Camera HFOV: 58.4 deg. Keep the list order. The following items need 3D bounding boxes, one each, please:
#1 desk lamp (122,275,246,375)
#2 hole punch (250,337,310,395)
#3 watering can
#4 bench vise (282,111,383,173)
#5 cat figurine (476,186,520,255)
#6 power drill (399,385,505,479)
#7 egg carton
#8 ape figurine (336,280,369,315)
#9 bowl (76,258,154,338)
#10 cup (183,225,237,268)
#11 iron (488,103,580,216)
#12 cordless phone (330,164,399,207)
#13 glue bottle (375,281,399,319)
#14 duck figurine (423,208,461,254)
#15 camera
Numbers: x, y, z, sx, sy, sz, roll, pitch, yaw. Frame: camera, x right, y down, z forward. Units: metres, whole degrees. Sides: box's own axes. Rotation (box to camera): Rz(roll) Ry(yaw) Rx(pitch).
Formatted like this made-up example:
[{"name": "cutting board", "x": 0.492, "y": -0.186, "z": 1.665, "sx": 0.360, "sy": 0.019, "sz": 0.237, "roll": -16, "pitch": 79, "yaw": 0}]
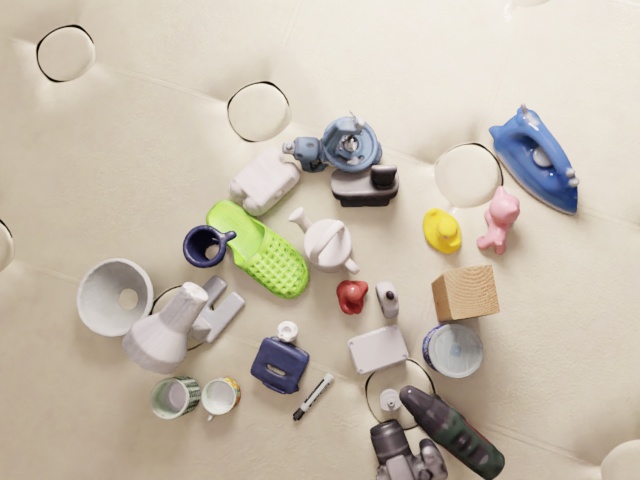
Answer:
[{"name": "desk lamp", "x": -0.271, "y": 0.162, "z": 1.150, "sx": 0.118, "sy": 0.213, "sz": 0.203, "roll": 39, "pitch": 85, "yaw": 9}, {"name": "hole punch", "x": -0.082, "y": 0.262, "z": 1.183, "sx": 0.108, "sy": 0.091, "sz": 0.101, "roll": 25, "pitch": 83, "yaw": 8}, {"name": "watering can", "x": 0.009, "y": 0.006, "z": 1.167, "sx": 0.172, "sy": 0.194, "sz": 0.101, "roll": 20, "pitch": 83, "yaw": 7}, {"name": "bench vise", "x": 0.028, "y": -0.192, "z": 1.185, "sx": 0.207, "sy": 0.220, "sz": 0.121, "roll": -20, "pitch": 80, "yaw": 1}, {"name": "cat figurine", "x": 0.377, "y": -0.041, "z": 1.189, "sx": 0.067, "sy": 0.118, "sz": 0.128, "roll": 13, "pitch": 82, "yaw": 6}, {"name": "power drill", "x": 0.237, "y": 0.353, "z": 1.088, "sx": 0.229, "sy": 0.208, "sz": 0.076, "roll": 38, "pitch": 85, "yaw": 9}, {"name": "egg carton", "x": -0.121, "y": -0.129, "z": 1.261, "sx": 0.107, "sy": 0.069, "sz": 0.150, "roll": 44, "pitch": 86, "yaw": 9}, {"name": "ape figurine", "x": 0.069, "y": 0.114, "z": 1.197, "sx": 0.078, "sy": 0.092, "sz": 0.076, "roll": -39, "pitch": 80, "yaw": -3}, {"name": "bowl", "x": -0.430, "y": 0.127, "z": 1.237, "sx": 0.167, "sy": 0.075, "sz": 0.167, "roll": -1, "pitch": 81, "yaw": 4}, {"name": "cup", "x": -0.227, "y": 0.014, "z": 1.232, "sx": 0.118, "sy": 0.095, "sz": 0.091, "roll": -25, "pitch": 80, "yaw": 0}, {"name": "iron", "x": 0.472, "y": -0.170, "z": 1.192, "sx": 0.118, "sy": 0.141, "sz": 0.258, "roll": -35, "pitch": 80, "yaw": -2}, {"name": "cordless phone", "x": 0.093, "y": -0.130, "z": 1.188, "sx": 0.147, "sy": 0.185, "sz": 0.094, "roll": -6, "pitch": 80, "yaw": 3}, {"name": "glue bottle", "x": 0.138, "y": 0.117, "z": 1.151, "sx": 0.037, "sy": 0.173, "sz": 0.078, "roll": -16, "pitch": 80, "yaw": 1}, {"name": "duck figurine", "x": 0.262, "y": -0.024, "z": 1.210, "sx": 0.077, "sy": 0.086, "sz": 0.104, "roll": -30, "pitch": 80, "yaw": -1}, {"name": "camera", "x": 0.165, "y": 0.427, "z": 1.135, "sx": 0.143, "sy": 0.101, "sz": 0.137, "roll": -21, "pitch": 80, "yaw": 0}]
